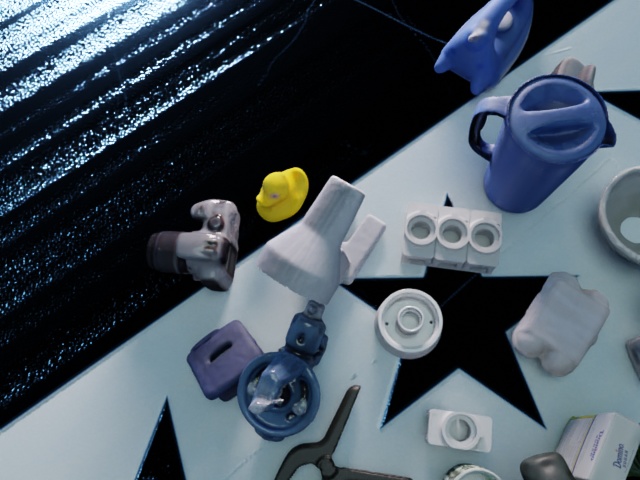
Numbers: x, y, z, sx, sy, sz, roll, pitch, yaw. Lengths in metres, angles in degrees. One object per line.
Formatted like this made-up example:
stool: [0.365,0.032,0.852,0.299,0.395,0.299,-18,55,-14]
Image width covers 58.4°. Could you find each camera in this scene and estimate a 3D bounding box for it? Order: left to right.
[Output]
camera: [-0.208,0.004,0.933,0.136,0.101,0.143,4,73,5]

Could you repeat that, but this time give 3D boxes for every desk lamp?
desk lamp: [0.008,0.003,0.860,0.117,0.213,0.203,30,77,12]

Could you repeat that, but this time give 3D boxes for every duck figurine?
duck figurine: [-0.067,-0.086,0.959,0.077,0.086,0.104,42,80,15]

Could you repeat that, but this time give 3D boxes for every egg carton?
egg carton: [0.368,0.128,0.873,0.107,0.069,0.150,33,78,13]

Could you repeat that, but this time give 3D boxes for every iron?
iron: [0.313,-0.388,0.997,0.118,0.141,0.258,35,78,13]

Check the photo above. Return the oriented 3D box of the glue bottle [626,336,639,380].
glue bottle: [0.491,0.164,0.800,0.037,0.173,0.078,-14,72,0]

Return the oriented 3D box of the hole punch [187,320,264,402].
hole punch: [-0.146,0.184,0.879,0.109,0.091,0.101,-38,74,-8]

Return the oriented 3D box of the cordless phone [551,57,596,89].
cordless phone: [0.417,-0.243,0.923,0.094,0.185,0.148,13,74,8]

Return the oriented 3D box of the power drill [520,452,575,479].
power drill: [0.309,0.387,0.725,0.075,0.208,0.229,-17,73,-1]

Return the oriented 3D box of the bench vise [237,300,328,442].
bench vise: [-0.057,0.179,0.807,0.121,0.220,0.207,3,73,5]

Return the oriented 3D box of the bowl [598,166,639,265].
bowl: [0.516,-0.029,0.909,0.167,0.075,0.167,-1,73,4]
